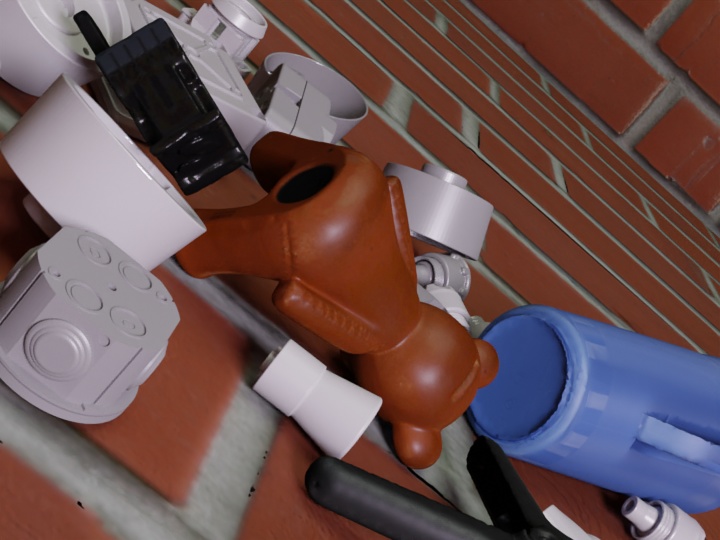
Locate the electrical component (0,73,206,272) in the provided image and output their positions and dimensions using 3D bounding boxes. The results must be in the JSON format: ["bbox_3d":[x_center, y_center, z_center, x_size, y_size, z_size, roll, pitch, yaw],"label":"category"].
[{"bbox_3d":[-0.138,-0.041,0.557,0.108,0.060,0.108,48,-2,2],"label":"electrical component"}]

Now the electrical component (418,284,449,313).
[{"bbox_3d":[0.033,0.043,0.749,0.077,0.043,0.079,48,20,13],"label":"electrical component"}]

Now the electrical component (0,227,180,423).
[{"bbox_3d":[-0.125,0.024,0.480,0.080,0.051,0.080,37,21,-17],"label":"electrical component"}]

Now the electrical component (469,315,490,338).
[{"bbox_3d":[0.093,0.053,0.856,0.035,0.035,0.061,17,31,-50],"label":"electrical component"}]

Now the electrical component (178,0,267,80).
[{"bbox_3d":[-0.120,-0.211,0.952,0.078,0.057,0.058,45,20,4],"label":"electrical component"}]

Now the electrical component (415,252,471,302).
[{"bbox_3d":[0.055,0.007,0.868,0.062,0.048,0.048,8,40,-47],"label":"electrical component"}]

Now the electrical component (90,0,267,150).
[{"bbox_3d":[-0.136,-0.135,0.770,0.109,0.056,0.108,22,29,-45],"label":"electrical component"}]

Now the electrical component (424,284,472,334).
[{"bbox_3d":[0.063,0.044,0.807,0.043,0.043,0.062,27,26,-38],"label":"electrical component"}]

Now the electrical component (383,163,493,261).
[{"bbox_3d":[0.061,-0.056,0.915,0.108,0.060,0.108,23,0,0],"label":"electrical component"}]

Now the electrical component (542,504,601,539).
[{"bbox_3d":[0.132,0.183,0.657,0.077,0.043,0.079,50,20,17],"label":"electrical component"}]

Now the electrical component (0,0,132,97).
[{"bbox_3d":[-0.203,-0.160,0.674,0.108,0.060,0.108,44,34,-40],"label":"electrical component"}]

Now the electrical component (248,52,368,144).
[{"bbox_3d":[-0.050,-0.148,0.947,0.099,0.064,0.099,37,21,-17],"label":"electrical component"}]

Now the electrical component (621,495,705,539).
[{"bbox_3d":[0.225,0.194,0.812,0.062,0.043,0.043,38,21,-13],"label":"electrical component"}]

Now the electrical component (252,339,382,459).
[{"bbox_3d":[-0.026,0.069,0.593,0.065,0.044,0.044,38,20,-1],"label":"electrical component"}]

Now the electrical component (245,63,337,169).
[{"bbox_3d":[-0.059,-0.112,0.853,0.059,0.054,0.095,36,34,-20],"label":"electrical component"}]
